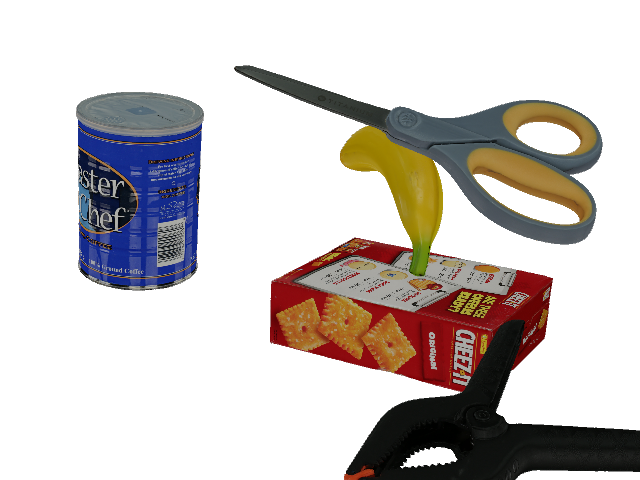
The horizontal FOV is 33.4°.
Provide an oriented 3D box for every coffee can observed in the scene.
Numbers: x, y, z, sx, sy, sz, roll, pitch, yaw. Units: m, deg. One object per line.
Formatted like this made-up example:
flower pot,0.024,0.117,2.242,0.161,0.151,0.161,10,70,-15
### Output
coffee can,-0.151,-0.043,0.893,0.103,0.140,0.103,4,23,-2

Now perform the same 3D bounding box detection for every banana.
banana,0.052,-0.050,0.797,0.037,0.070,0.198,23,20,-23

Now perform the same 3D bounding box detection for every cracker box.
cracker box,0.085,0.066,0.987,0.214,0.072,0.163,12,20,28

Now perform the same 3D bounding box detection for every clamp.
clamp,0.101,0.119,0.689,0.209,0.036,0.165,-14,32,-20

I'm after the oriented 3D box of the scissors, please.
scissors,0.062,-0.067,0.563,0.202,0.016,0.096,34,56,18
